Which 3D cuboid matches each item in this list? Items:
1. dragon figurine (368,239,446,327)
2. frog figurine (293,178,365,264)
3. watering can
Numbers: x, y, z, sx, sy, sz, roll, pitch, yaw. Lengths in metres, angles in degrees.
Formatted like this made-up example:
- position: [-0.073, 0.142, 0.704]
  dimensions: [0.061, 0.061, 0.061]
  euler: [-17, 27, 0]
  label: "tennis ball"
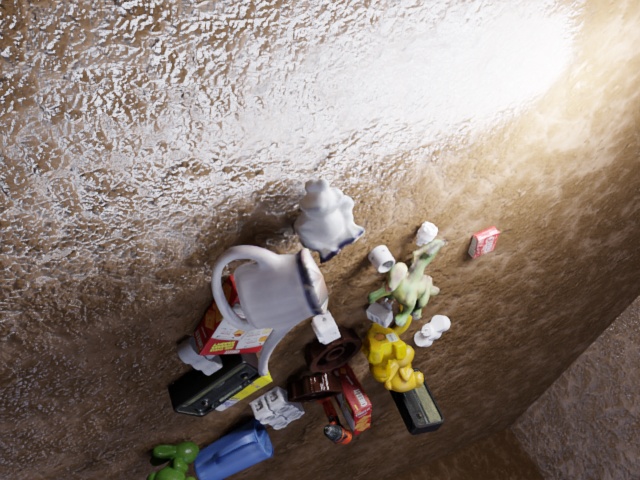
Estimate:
- position: [0.278, 0.100, 1.412]
  dimensions: [0.413, 0.124, 0.238]
  euler: [-12, 139, -50]
  label: "dragon figurine"
- position: [0.003, -0.053, 1.063]
  dimensions: [0.137, 0.125, 0.157]
  euler: [-28, 108, 11]
  label: "frog figurine"
- position: [-0.089, 0.143, 1.070]
  dimensions: [0.224, 0.106, 0.340]
  euler: [-14, 123, 5]
  label: "watering can"
